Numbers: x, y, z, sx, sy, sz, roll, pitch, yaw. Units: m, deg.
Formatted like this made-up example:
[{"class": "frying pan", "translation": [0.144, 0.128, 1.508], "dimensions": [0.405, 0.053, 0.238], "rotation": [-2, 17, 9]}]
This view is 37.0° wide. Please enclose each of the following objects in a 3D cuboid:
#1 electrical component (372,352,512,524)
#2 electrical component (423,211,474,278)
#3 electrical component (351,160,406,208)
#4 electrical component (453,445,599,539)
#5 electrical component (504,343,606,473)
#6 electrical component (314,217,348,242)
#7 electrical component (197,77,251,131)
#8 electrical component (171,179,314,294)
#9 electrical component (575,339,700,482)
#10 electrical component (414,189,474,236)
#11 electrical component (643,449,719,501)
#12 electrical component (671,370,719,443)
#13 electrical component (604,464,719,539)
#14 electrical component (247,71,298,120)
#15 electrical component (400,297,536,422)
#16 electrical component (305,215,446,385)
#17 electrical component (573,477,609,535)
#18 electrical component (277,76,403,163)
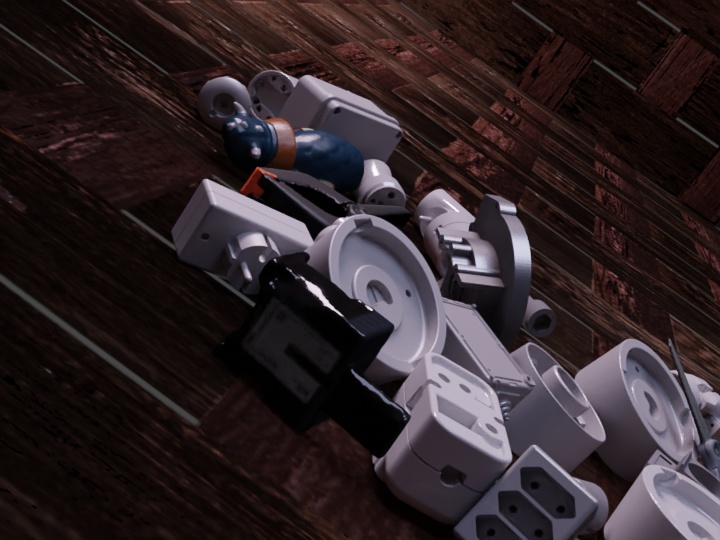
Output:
[{"class": "electrical component", "translation": [0.046, 0.099, 0.624], "dimensions": [0.054, 0.059, 0.095], "rotation": [31, 18, -11]}, {"class": "electrical component", "translation": [0.092, -0.020, 1.011], "dimensions": [0.055, 0.055, 0.047], "rotation": [26, 24, -25]}, {"class": "electrical component", "translation": [0.016, -0.074, 1.027], "dimensions": [0.045, 0.045, 0.055], "rotation": [24, 21, -30]}, {"class": "electrical component", "translation": [0.093, 0.144, 0.601], "dimensions": [0.047, 0.066, 0.076], "rotation": [42, -9, 21]}, {"class": "electrical component", "translation": [0.132, 0.104, 0.795], "dimensions": [0.099, 0.064, 0.099], "rotation": [44, 17, -17]}, {"class": "electrical component", "translation": [0.000, 0.000, 0.800], "dimensions": [0.059, 0.053, 0.095], "rotation": [43, 20, 23]}, {"class": "electrical component", "translation": [-0.124, -0.156, 0.990], "dimensions": [0.048, 0.048, 0.062], "rotation": [31, 13, -13]}, {"class": "electrical component", "translation": [-0.073, -0.009, 0.708], "dimensions": [0.083, 0.047, 0.075], "rotation": [24, 21, -30]}, {"class": "electrical component", "translation": [0.214, 0.116, 0.858], "dimensions": [0.108, 0.060, 0.108], "rotation": [35, 37, -32]}, {"class": "electrical component", "translation": [0.085, -0.042, 1.068], "dimensions": [0.077, 0.044, 0.079], "rotation": [45, 21, 27]}, {"class": "electrical component", "translation": [0.231, 0.170, 0.764], "dimensions": [0.081, 0.063, 0.042], "rotation": [41, 19, 17]}, {"class": "electrical component", "translation": [0.301, 0.127, 1.007], "dimensions": [0.057, 0.058, 0.078], "rotation": [23, 21, -39]}, {"class": "electrical component", "translation": [0.208, 0.185, 0.692], "dimensions": [0.108, 0.060, 0.108], "rotation": [31, 19, -12]}, {"class": "electrical component", "translation": [-0.081, -0.172, 1.087], "dimensions": [0.055, 0.055, 0.047], "rotation": [39, 15, 11]}, {"class": "electrical component", "translation": [0.068, 0.072, 0.737], "dimensions": [0.062, 0.061, 0.096], "rotation": [16, 33, -51]}, {"class": "electrical component", "translation": [-0.002, 0.025, 0.694], "dimensions": [0.108, 0.060, 0.108], "rotation": [29, 47, -37]}, {"class": "electrical component", "translation": [0.128, 0.147, 0.681], "dimensions": [0.065, 0.044, 0.044], "rotation": [23, 21, -44]}, {"class": "electrical component", "translation": [-0.022, -0.133, 1.054], "dimensions": [0.113, 0.078, 0.057], "rotation": [13, 26, -49]}]
